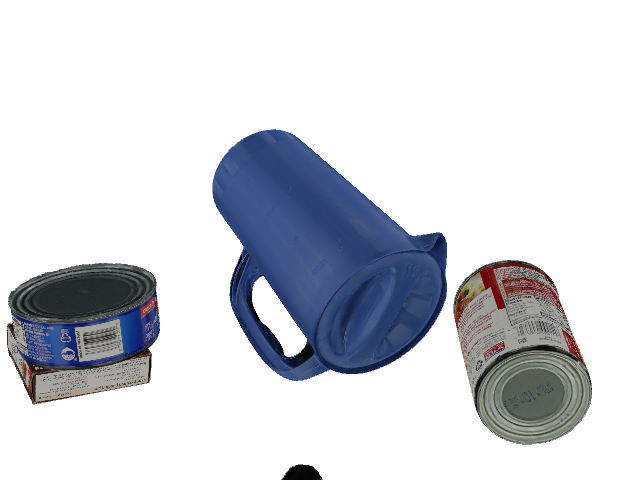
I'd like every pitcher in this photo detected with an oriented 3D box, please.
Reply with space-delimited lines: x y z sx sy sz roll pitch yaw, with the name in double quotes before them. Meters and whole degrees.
"pitcher" -0.011 0.007 0.980 0.149 0.145 0.243 -10 38 -30

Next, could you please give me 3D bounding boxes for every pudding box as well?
"pudding box" -0.223 0.105 0.987 0.113 0.039 0.090 -10 29 -27

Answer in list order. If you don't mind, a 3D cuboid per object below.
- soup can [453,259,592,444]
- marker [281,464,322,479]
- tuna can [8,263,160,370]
"soup can" 0.119 0.065 0.640 0.068 0.068 0.102 0 27 0
"marker" -0.029 0.123 0.418 0.020 0.020 0.121 0 19 26
"tuna can" -0.138 0.044 0.630 0.086 0.034 0.086 -3 20 1
